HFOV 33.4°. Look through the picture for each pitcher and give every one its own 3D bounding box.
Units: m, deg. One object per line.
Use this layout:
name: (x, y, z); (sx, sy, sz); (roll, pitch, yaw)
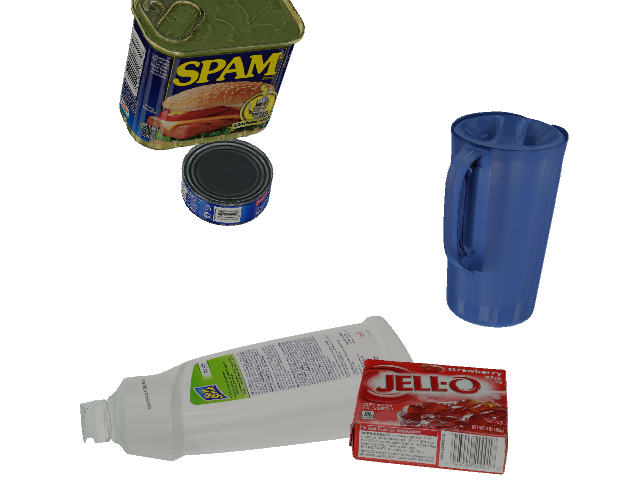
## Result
pitcher: (0.205, -0.020, 1.262); (0.149, 0.243, 0.145); (0, 25, -4)

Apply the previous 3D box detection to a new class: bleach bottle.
bleach bottle: (-0.057, 0.118, 0.820); (0.250, 0.068, 0.103); (-6, 26, -15)

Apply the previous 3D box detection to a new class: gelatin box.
gelatin box: (0.065, 0.102, 0.631); (0.089, 0.030, 0.073); (5, 24, 7)

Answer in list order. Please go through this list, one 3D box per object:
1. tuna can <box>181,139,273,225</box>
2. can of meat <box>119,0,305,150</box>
tuna can: (-0.089, -0.055, 1.008); (0.086, 0.086, 0.034); (0, -39, -10)
can of meat: (-0.070, -0.106, 0.658); (0.101, 0.057, 0.084); (-12, -34, -28)
